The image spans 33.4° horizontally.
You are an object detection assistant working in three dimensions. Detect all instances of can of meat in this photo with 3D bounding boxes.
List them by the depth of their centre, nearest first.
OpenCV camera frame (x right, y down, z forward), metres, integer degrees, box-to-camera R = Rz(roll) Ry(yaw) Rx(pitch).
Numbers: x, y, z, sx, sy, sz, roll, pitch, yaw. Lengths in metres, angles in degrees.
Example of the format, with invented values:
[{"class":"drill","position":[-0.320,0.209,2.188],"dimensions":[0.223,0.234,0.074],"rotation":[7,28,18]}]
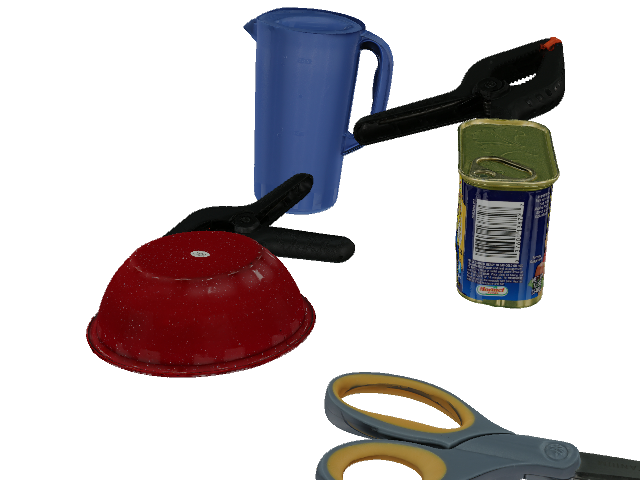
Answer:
[{"class":"can of meat","position":[0.111,-0.018,0.654],"dimensions":[0.057,0.084,0.102],"rotation":[3,26,6]}]

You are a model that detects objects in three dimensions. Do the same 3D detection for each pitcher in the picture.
[{"class":"pitcher","position":[-0.011,-0.158,1.322],"dimensions":[0.144,0.243,0.149],"rotation":[-9,28,-29]}]

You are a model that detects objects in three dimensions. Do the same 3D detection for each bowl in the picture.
[{"class":"bowl","position":[-0.084,0.034,0.745],"dimensions":[0.162,0.055,0.162],"rotation":[-2,21,0]}]

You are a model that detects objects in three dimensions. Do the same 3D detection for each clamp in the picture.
[{"class":"clamp","position":[0.155,-0.116,0.935],"dimensions":[0.209,0.036,0.165],"rotation":[-33,41,-24]},{"class":"clamp","position":[-0.063,-0.014,0.966],"dimensions":[0.171,0.039,0.120],"rotation":[-6,35,-10]}]

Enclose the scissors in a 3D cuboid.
[{"class":"scissors","position":[0.086,0.102,0.449],"dimensions":[0.202,0.016,0.096],"rotation":[16,33,23]}]
